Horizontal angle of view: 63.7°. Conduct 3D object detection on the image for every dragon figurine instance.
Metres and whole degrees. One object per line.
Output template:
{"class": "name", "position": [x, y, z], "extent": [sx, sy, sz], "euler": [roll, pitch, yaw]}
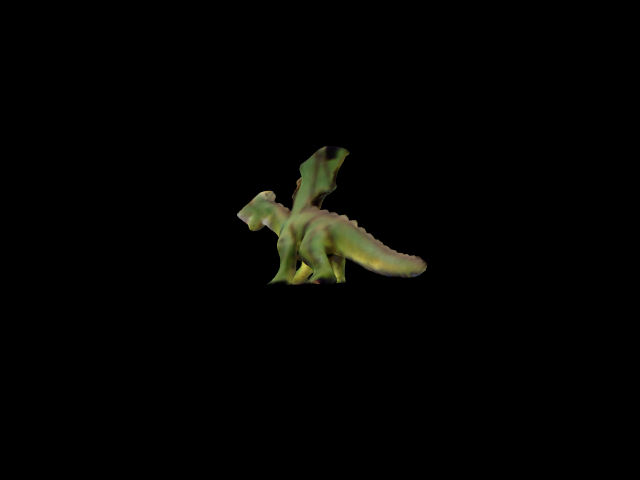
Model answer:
{"class": "dragon figurine", "position": [0.003, -0.043, 0.850], "extent": [0.408, 0.245, 0.122], "euler": [-9, -15, 42]}
